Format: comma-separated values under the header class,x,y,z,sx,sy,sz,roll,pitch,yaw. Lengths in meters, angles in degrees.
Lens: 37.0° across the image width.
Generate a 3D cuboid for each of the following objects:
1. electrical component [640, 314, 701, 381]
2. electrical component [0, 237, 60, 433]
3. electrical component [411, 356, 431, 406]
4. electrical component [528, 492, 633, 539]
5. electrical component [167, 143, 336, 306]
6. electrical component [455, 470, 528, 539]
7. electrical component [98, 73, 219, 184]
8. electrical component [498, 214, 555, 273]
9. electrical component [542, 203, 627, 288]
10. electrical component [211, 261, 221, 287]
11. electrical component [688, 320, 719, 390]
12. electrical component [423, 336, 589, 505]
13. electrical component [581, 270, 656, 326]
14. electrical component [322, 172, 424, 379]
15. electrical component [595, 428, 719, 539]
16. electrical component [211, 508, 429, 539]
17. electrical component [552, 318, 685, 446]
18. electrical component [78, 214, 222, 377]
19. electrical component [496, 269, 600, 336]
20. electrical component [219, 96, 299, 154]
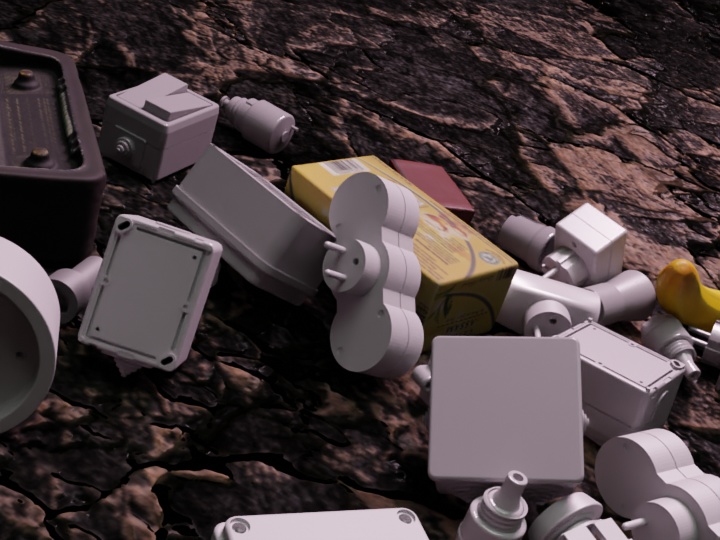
class,x,y,z,sx,sy,sz,roll,pitch,yaw
electrical component,0.252,0.064,0.862,0.035,0.035,0.061,5,35,-25
electrical component,-0.213,0.029,0.572,0.108,0.108,0.060,13,24,-12
electrical component,0.076,0.082,0.715,0.066,0.048,0.055,1,27,-30
electrical component,0.128,0.161,0.612,0.066,0.048,0.055,-6,45,-37
electrical component,-0.075,-0.032,0.777,0.113,0.057,0.078,39,4,32
electrical component,0.078,0.138,0.602,0.035,0.061,0.035,15,29,-8
electrical component,-0.170,-0.119,0.891,0.062,0.061,0.096,28,30,15
electrical component,0.150,-0.025,0.948,0.046,0.040,0.040,32,31,34
electrical component,0.181,-0.005,0.913,0.077,0.065,0.047,-34,54,-21
electrical component,-0.128,-0.009,0.758,0.061,0.035,0.035,36,33,31
electrical component,0.303,0.065,0.878,0.077,0.047,0.066,22,28,20
electrical component,0.087,0.089,0.646,0.100,0.048,0.099,0,65,8
electrical component,0.208,0.027,0.893,0.065,0.044,0.044,-12,42,-36
electrical component,0.000,0.000,0.720,0.074,0.052,0.138,18,65,-50
electrical component,0.190,0.155,0.651,0.074,0.052,0.138,-4,37,-35
electrical component,-0.010,0.170,0.502,0.109,0.056,0.108,3,33,-26
electrical component,0.168,0.081,0.762,0.096,0.061,0.062,28,29,32
electrical component,-0.129,0.019,0.664,0.062,0.096,0.061,19,1,-2
electrical component,0.144,0.037,0.831,0.077,0.044,0.079,16,30,-5
electrical component,-0.096,-0.138,0.988,0.078,0.040,0.040,31,31,20
